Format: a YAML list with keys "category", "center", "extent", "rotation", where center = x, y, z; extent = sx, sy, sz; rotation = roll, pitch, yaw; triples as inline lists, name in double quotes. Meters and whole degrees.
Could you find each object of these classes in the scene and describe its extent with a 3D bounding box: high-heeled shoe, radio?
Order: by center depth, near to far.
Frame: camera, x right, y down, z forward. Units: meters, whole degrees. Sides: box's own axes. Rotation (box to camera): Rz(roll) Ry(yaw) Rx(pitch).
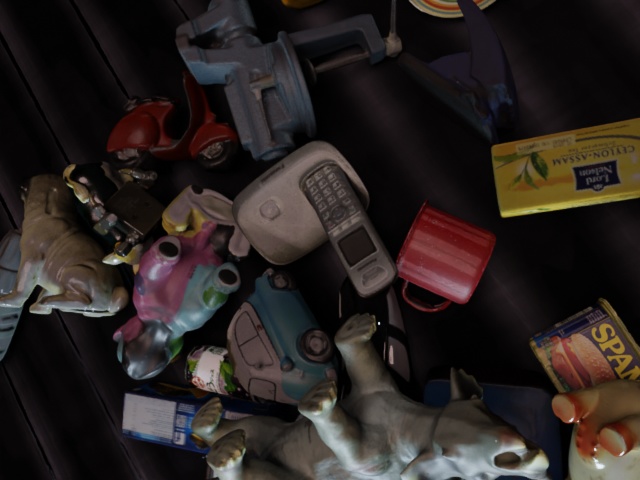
- category: "radio"
  center: [0.180, 0.249, 0.552]
  extent: [0.131, 0.073, 0.229]
  rotation: [-5, 89, 18]
- category: "high-heeled shoe"
  center: [0.074, 0.149, 0.609]
  extent: [0.086, 0.145, 0.248]
  rotation: [-8, 115, 21]

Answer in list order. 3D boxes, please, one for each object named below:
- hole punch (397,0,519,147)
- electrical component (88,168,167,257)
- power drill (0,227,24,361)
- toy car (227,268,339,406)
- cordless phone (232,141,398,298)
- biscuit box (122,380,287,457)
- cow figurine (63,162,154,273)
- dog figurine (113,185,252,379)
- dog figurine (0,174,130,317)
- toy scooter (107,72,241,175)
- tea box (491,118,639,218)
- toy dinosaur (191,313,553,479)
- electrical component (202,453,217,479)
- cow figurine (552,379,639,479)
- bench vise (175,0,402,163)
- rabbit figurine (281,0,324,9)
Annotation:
- category: "hole punch"
  center: [0.158, -0.164, 0.541]
  extent: [0.092, 0.142, 0.116]
  rotation: [-46, 65, 8]
- category: "electrical component"
  center: [-0.228, -0.039, 0.645]
  extent: [0.078, 0.102, 0.045]
  rotation: [41, 142, -2]
- category: "power drill"
  center: [-0.527, 0.070, 0.797]
  extent: [0.207, 0.086, 0.231]
  rotation: [15, 97, 11]
- category: "toy car"
  center: [-0.050, 0.116, 0.591]
  extent: [0.103, 0.109, 0.162]
  rotation: [-21, 61, -21]
- category: "cordless phone"
  center: [-0.002, -0.002, 0.584]
  extent: [0.146, 0.088, 0.184]
  rotation: [-34, 62, 15]
- category: "biscuit box"
  center: [-0.143, 0.222, 0.666]
  extent: [0.203, 0.063, 0.059]
  rotation: [4, 90, 18]
- category: "cow figurine"
  center: [-0.262, -0.025, 0.693]
  extent: [0.068, 0.098, 0.167]
  rotation: [-35, 78, 8]
- category: "dog figurine"
  center: [-0.178, 0.063, 0.661]
  extent: [0.108, 0.192, 0.219]
  rotation: [26, 128, -16]
- category: "dog figurine"
  center: [-0.325, 0.002, 0.717]
  extent: [0.172, 0.121, 0.190]
  rotation: [6, 76, -4]
- category: "toy scooter"
  center: [-0.186, -0.151, 0.683]
  extent: [0.184, 0.075, 0.135]
  rotation: [0, 89, 16]
- category: "tea box"
  center: [0.257, -0.067, 0.519]
  extent: [0.170, 0.098, 0.068]
  rotation: [-10, 85, 20]
- category: "toy dinosaur"
  center: [0.006, 0.207, 0.503]
  extent: [0.405, 0.131, 0.192]
  rotation: [-31, 107, 26]
- category: "electrical component"
  center: [-0.087, 0.323, 0.648]
  extent: [0.115, 0.058, 0.134]
  rotation: [6, 91, 21]
- category: "cow figurine"
  center: [0.274, 0.213, 0.476]
  extent: [0.127, 0.086, 0.194]
  rotation: [-13, 107, -20]
- category: "bench vise"
  center: [-0.030, -0.210, 0.614]
  extent: [0.241, 0.128, 0.223]
  rotation: [-18, 73, -3]
- category: "rabbit figurine"
  center: [-0.081, -0.360, 0.627]
  extent: [0.173, 0.122, 0.162]
  rotation: [-6, 82, 19]
